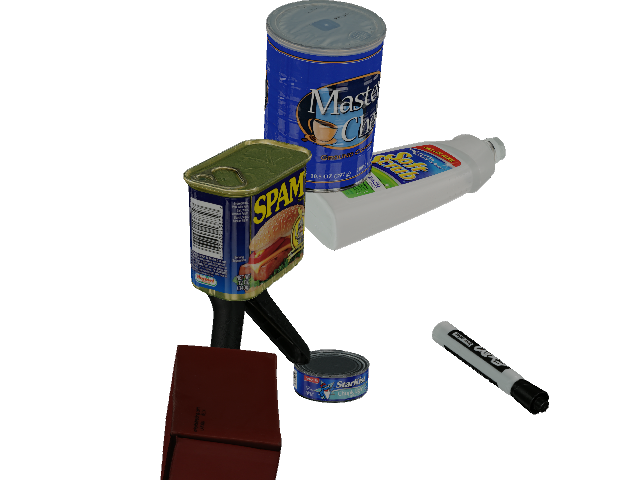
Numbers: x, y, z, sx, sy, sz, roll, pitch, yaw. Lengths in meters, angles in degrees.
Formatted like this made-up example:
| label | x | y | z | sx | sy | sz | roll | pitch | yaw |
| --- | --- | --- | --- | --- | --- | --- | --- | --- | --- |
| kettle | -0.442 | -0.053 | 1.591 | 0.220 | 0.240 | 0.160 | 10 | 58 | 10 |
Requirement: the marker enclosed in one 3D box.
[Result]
| label | x | y | z | sx | sy | sz | roll | pitch | yaw |
| --- | --- | --- | --- | --- | --- | --- | --- | --- | --- |
| marker | 0.127 | 0.095 | 0.804 | 0.020 | 0.020 | 0.121 | 0 | 23 | -34 |

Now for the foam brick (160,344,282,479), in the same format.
| label | x | y | z | sx | sy | sz | roll | pitch | yaw |
| --- | --- | --- | --- | --- | --- | --- | --- | --- | --- |
| foam brick | -0.049 | 0.094 | 0.519 | 0.053 | 0.051 | 0.078 | 8 | 26 | -7 |

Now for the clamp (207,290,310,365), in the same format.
| label | x | y | z | sx | sy | sz | roll | pitch | yaw |
| --- | --- | --- | --- | --- | --- | --- | --- | --- | --- |
| clamp | -0.073 | 0.049 | 1.027 | 0.036 | 0.210 | 0.164 | -12 | -1 | 30 |

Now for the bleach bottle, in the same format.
| label | x | y | z | sx | sy | sz | roll | pitch | yaw |
| --- | --- | --- | --- | --- | --- | --- | --- | --- | --- |
| bleach bottle | 0.097 | -0.071 | 1.211 | 0.250 | 0.068 | 0.103 | -21 | 44 | -23 |

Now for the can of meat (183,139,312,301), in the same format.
| label | x | y | z | sx | sy | sz | roll | pitch | yaw |
| --- | --- | --- | --- | --- | --- | --- | --- | --- | --- |
| can of meat | -0.050 | -0.015 | 0.750 | 0.058 | 0.084 | 0.101 | 14 | 27 | 25 |

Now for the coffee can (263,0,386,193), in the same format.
| label | x | y | z | sx | sy | sz | roll | pitch | yaw |
| --- | --- | --- | --- | --- | --- | --- | --- | --- | --- |
| coffee can | 0.001 | -0.128 | 0.947 | 0.103 | 0.140 | 0.103 | 3 | 35 | -2 |

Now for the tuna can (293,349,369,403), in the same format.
| label | x | y | z | sx | sy | sz | roll | pitch | yaw |
| --- | --- | --- | --- | --- | --- | --- | --- | --- | --- |
| tuna can | 0.012 | 0.152 | 1.201 | 0.086 | 0.034 | 0.086 | 1 | 13 | 0 |
